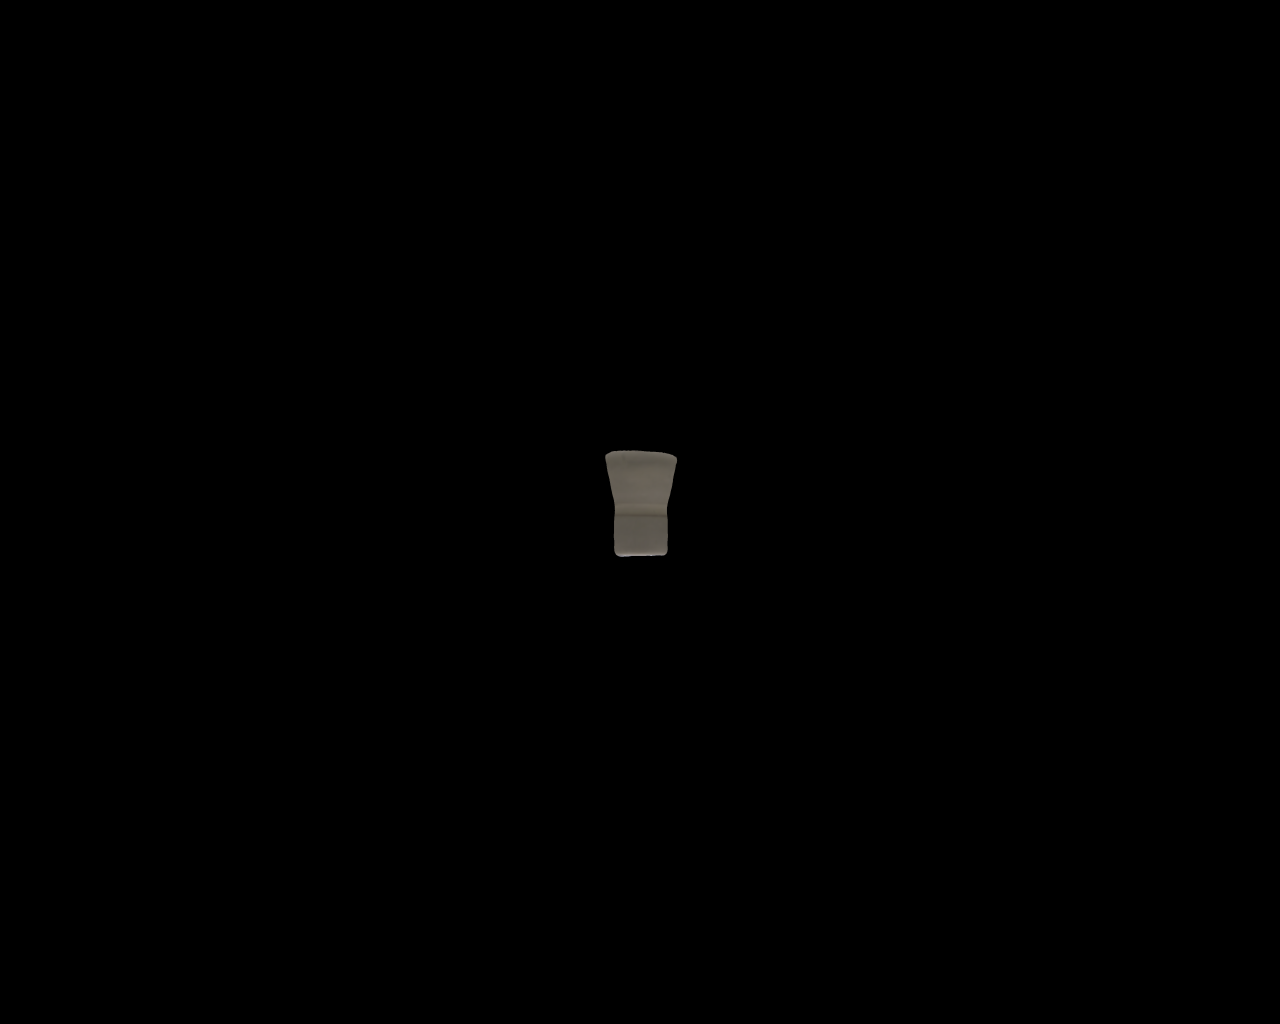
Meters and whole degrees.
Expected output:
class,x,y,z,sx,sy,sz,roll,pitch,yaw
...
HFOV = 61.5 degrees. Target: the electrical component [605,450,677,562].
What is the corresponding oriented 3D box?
class,x,y,z,sx,sy,sz,roll,pitch,yaw
electrical component,0.001,-0.003,0.650,0.044,0.065,0.044,0,-4,0
